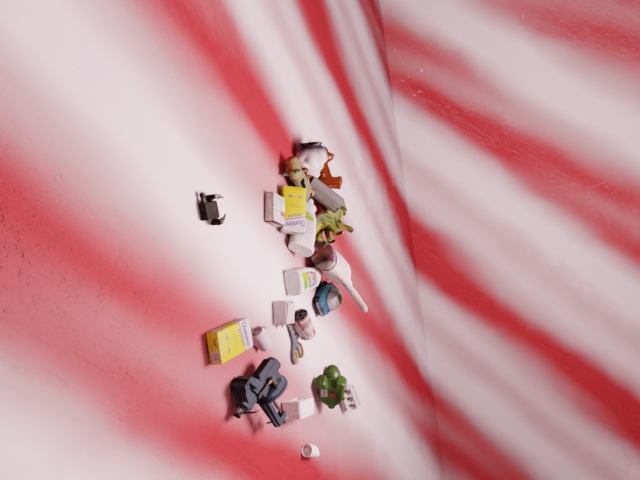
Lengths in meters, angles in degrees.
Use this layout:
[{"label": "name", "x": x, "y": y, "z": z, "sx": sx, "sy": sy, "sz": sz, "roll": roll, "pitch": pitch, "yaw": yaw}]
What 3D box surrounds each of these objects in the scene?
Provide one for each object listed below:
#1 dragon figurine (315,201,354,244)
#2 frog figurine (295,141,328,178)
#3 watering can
[{"label": "dragon figurine", "x": 0.007, "y": -0.111, "z": 2.201, "sx": 0.411, "sy": 0.120, "sz": 0.245, "roll": -2, "pitch": 67, "yaw": -53}, {"label": "frog figurine", "x": -0.032, "y": -0.322, "z": 2.131, "sx": 0.138, "sy": 0.123, "sz": 0.157, "roll": -16, "pitch": 110, "yaw": -33}, {"label": "watering can", "x": 0.075, "y": 0.134, "z": 2.102, "sx": 0.220, "sy": 0.104, "sz": 0.354, "roll": 46, "pitch": 7, "yaw": -45}]
